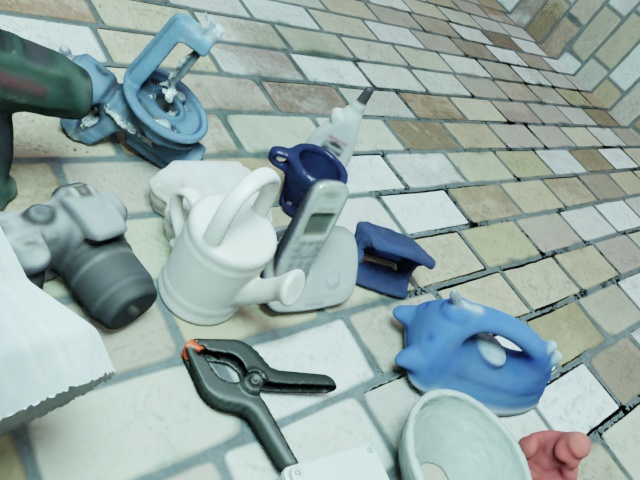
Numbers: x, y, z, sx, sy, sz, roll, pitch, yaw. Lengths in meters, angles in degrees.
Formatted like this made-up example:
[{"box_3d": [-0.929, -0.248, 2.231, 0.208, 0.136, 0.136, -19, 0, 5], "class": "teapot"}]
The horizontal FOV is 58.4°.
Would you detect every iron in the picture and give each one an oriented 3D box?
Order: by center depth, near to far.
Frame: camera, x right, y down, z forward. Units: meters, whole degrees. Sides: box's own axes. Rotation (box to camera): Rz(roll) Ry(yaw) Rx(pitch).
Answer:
[{"box_3d": [0.227, 0.146, 0.750, 0.259, 0.141, 0.118, 23, 40, -17], "class": "iron"}]

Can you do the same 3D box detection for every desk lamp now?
[{"box_3d": [-0.252, 0.072, 0.406, 0.118, 0.213, 0.203, -21, 65, -47], "class": "desk lamp"}]

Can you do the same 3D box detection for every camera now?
[{"box_3d": [-0.234, 0.020, 0.563, 0.136, 0.100, 0.143, 48, 40, 14], "class": "camera"}]

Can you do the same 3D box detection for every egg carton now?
[{"box_3d": [-0.137, -0.048, 0.731, 0.151, 0.069, 0.107, -8, 56, -41], "class": "egg carton"}]

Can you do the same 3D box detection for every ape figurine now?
[{"box_3d": [0.298, 0.269, 0.720, 0.076, 0.092, 0.077, -20, 64, -46], "class": "ape figurine"}]

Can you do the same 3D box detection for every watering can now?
[{"box_3d": [-0.091, 0.003, 0.614, 0.173, 0.194, 0.101, 30, 39, -8], "class": "watering can"}]

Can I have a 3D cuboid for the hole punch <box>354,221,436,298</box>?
[{"box_3d": [0.099, 0.014, 0.828, 0.109, 0.091, 0.101, 18, 42, -21], "class": "hole punch"}]

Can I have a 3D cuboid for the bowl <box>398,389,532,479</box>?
[{"box_3d": [0.147, 0.257, 0.632, 0.168, 0.074, 0.167, 21, 41, -19], "class": "bowl"}]

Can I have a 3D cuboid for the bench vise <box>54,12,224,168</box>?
[{"box_3d": [-0.216, -0.189, 0.693, 0.208, 0.219, 0.121, 11, 45, -29], "class": "bench vise"}]

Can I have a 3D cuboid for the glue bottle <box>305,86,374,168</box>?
[{"box_3d": [0.034, -0.173, 0.904, 0.078, 0.173, 0.037, 23, 40, -16], "class": "glue bottle"}]

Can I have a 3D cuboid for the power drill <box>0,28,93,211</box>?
[{"box_3d": [-0.343, -0.119, 0.536, 0.230, 0.208, 0.075, -3, 53, -39], "class": "power drill"}]

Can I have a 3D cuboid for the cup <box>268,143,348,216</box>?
[{"box_3d": [-0.031, -0.082, 0.824, 0.118, 0.095, 0.091, 21, 41, -19], "class": "cup"}]

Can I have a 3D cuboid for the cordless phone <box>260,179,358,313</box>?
[{"box_3d": [0.006, 0.002, 0.695, 0.148, 0.185, 0.094, -5, 54, -40], "class": "cordless phone"}]
